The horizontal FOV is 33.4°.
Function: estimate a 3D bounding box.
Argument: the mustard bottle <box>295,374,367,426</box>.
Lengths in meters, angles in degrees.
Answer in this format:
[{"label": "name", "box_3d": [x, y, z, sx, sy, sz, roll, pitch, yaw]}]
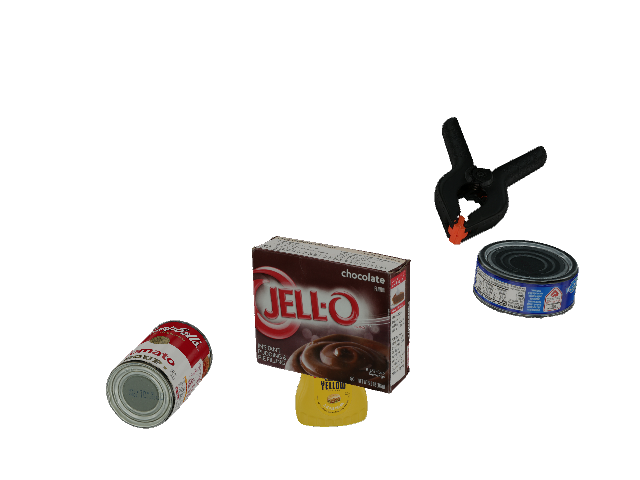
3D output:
[{"label": "mustard bottle", "box_3d": [0.015, 0.150, 1.417, 0.096, 0.192, 0.058, -2, 17, -5]}]

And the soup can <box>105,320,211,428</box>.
[{"label": "soup can", "box_3d": [-0.150, 0.124, 0.996, 0.068, 0.068, 0.102, 0, 16, 15]}]

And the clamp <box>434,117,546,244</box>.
[{"label": "clamp", "box_3d": [0.163, -0.069, 1.160, 0.120, 0.039, 0.171, 23, 49, 20]}]

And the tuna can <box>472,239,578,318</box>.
[{"label": "tuna can", "box_3d": [0.173, 0.031, 0.899, 0.086, 0.034, 0.086, 2, 24, -1]}]

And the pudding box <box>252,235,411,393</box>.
[{"label": "pudding box", "box_3d": [0.007, 0.050, 0.753, 0.114, 0.090, 0.039, 8, 22, 27]}]
